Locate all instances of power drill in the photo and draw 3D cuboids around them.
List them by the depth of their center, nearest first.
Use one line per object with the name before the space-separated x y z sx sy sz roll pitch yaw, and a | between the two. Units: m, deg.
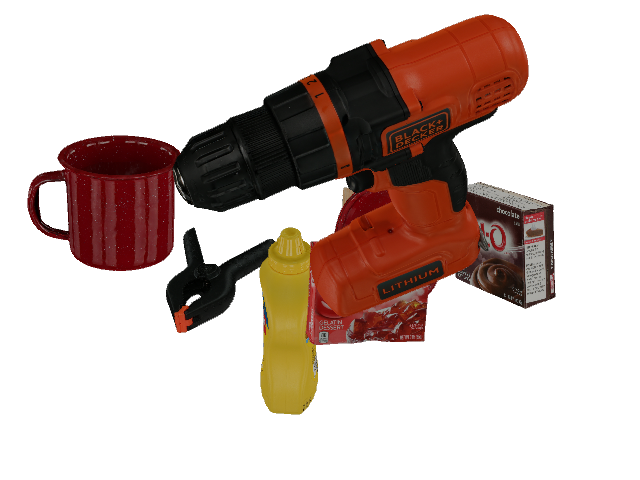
power drill | 0.022 -0.027 0.583 0.184 0.057 0.187 -21 -28 -5

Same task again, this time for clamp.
clamp | -0.119 0.043 1.243 0.120 0.039 0.171 -2 39 13

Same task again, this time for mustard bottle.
mustard bottle | -0.029 0.069 1.020 0.058 0.192 0.096 5 37 3

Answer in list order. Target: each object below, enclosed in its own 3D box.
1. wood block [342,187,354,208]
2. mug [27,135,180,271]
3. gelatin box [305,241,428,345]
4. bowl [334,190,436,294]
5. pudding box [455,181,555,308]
wood block | 0.074 0.005 1.545 0.091 0.090 0.206 4 26 -1
mug | -0.166 -0.028 0.825 0.117 0.081 0.093 -4 25 -16
gelatin box | 0.035 0.039 0.797 0.089 0.073 0.030 0 15 -12
bowl | 0.091 0.011 1.221 0.161 0.162 0.055 0 -6 -43
pudding box | 0.163 0.002 0.961 0.039 0.090 0.114 -14 19 -26
